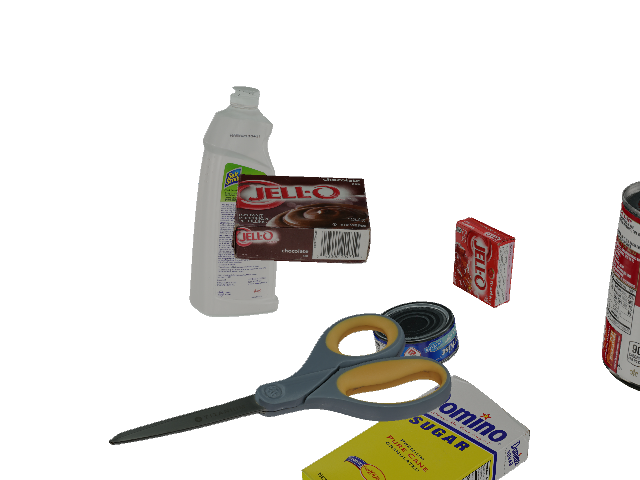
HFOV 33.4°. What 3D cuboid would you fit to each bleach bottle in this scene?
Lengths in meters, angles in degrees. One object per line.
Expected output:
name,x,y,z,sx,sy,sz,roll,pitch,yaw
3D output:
bleach bottle,-0.087,-0.044,1.182,0.102,0.251,0.068,-3,19,-31

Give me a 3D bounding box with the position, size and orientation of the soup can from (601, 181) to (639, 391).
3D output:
soup can,0.191,0.025,0.577,0.068,0.102,0.068,0,25,0

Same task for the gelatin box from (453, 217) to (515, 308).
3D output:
gelatin box,0.195,0.026,1.281,0.030,0.089,0.073,-19,33,-31

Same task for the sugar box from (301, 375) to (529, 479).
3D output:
sugar box,0.081,0.187,0.894,0.176,0.048,0.093,-29,44,-26

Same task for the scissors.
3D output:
scissors,-0.023,0.081,0.641,0.201,0.016,0.096,-3,35,-7

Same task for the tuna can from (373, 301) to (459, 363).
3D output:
tuna can,0.097,0.096,1.092,0.086,0.034,0.086,-9,24,4

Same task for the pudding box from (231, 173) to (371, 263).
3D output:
pudding box,-0.016,-0.020,0.902,0.113,0.039,0.090,4,32,-4
